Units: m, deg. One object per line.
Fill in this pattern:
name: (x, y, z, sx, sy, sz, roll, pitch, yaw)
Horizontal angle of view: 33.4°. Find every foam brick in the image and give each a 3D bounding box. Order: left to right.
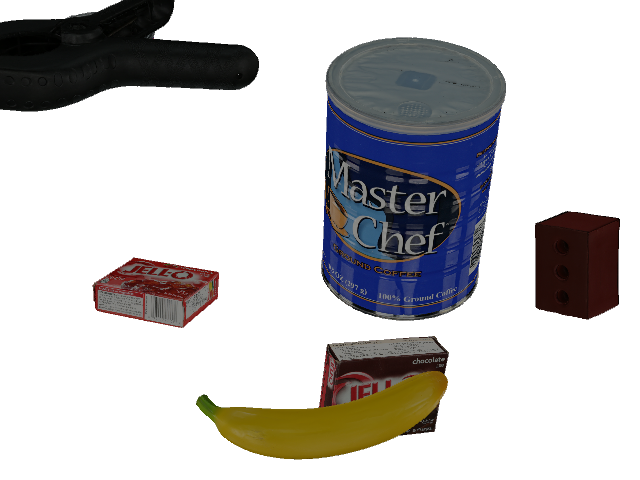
foam brick: (0.215, 0.020, 0.892, 0.053, 0.078, 0.051, 11, 22, 43)

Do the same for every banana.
banana: (0.009, 0.131, 0.802, 0.197, 0.069, 0.037, -3, -43, -12)

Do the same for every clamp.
clamp: (-0.133, -0.109, 0.601, 0.171, 0.039, 0.120, -8, 29, -23)

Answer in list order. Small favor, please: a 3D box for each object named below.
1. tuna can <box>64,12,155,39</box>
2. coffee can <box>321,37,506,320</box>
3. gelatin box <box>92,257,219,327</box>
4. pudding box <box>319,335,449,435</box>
tuna can: (-0.196, -0.180, 0.981, 0.086, 0.034, 0.086, 6, 31, -3)
coffee can: (0.053, -0.037, 0.648, 0.103, 0.140, 0.103, 1, 37, -1)
gelatin box: (-0.145, 0.044, 0.946, 0.089, 0.030, 0.073, 10, 20, 17)
pudding box: (0.057, 0.138, 0.996, 0.113, 0.090, 0.039, -4, 28, -20)
